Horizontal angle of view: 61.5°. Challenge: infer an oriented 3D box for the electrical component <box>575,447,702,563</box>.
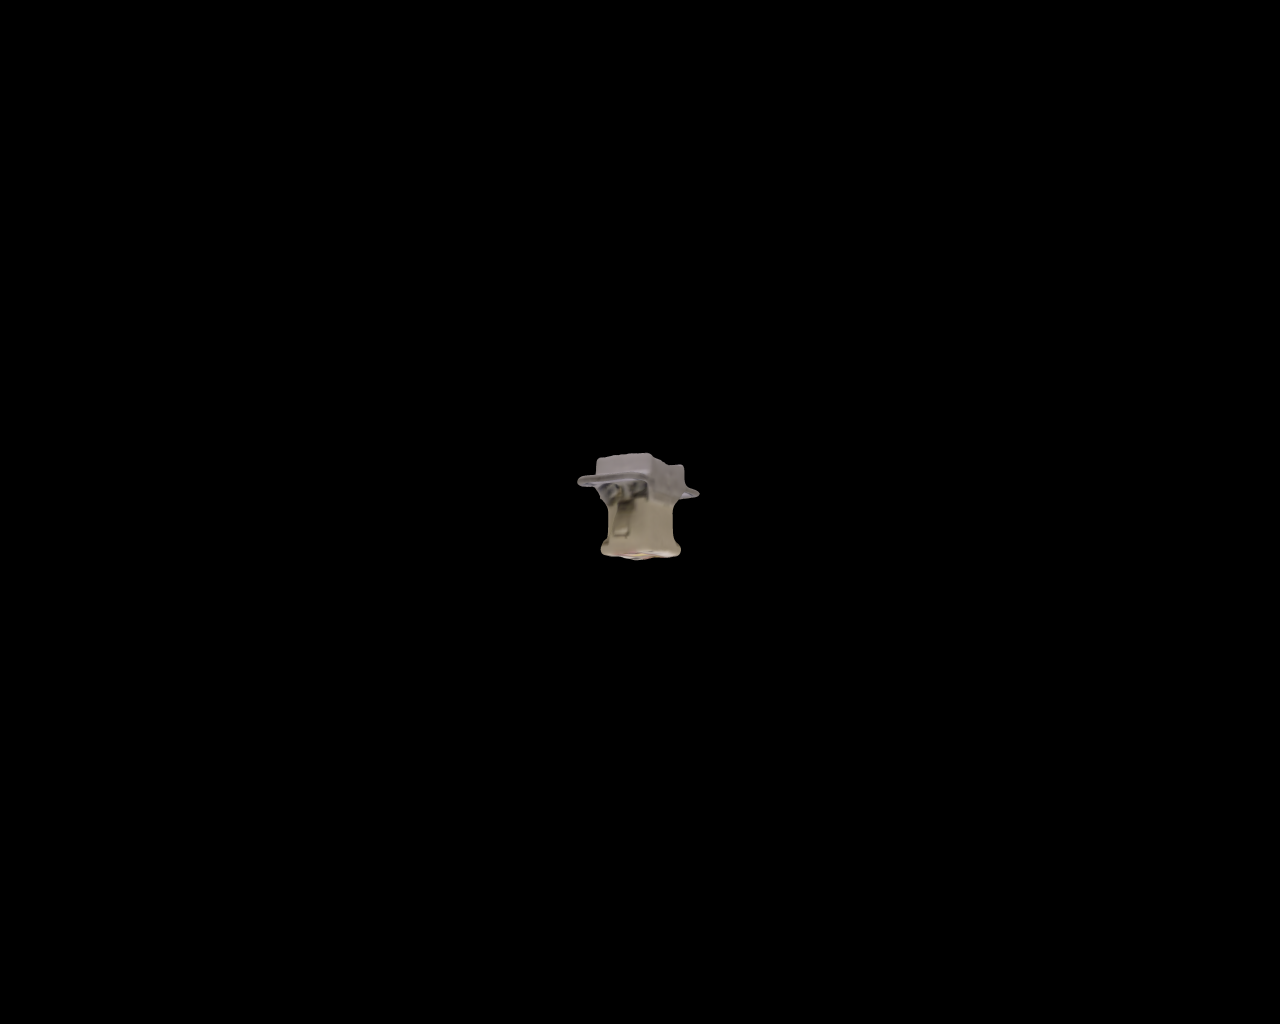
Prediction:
[{"bbox_3d":[0.001,-0.003,0.650,0.042,0.063,0.081,-6,-11,31],"label":"electrical component"}]
